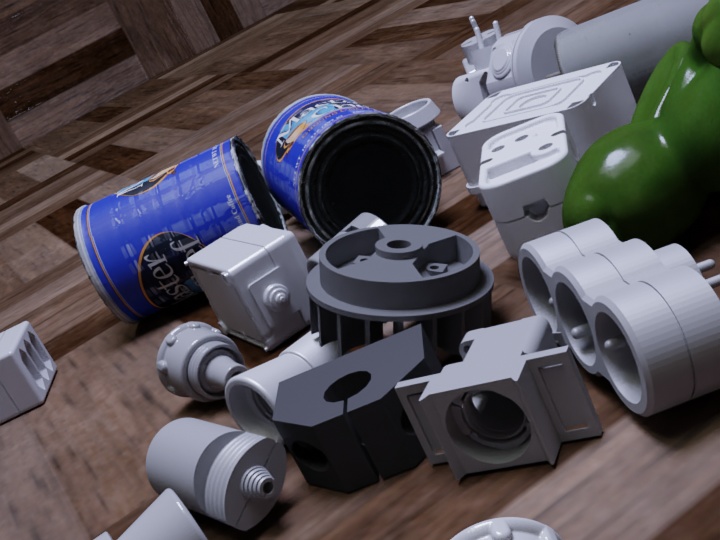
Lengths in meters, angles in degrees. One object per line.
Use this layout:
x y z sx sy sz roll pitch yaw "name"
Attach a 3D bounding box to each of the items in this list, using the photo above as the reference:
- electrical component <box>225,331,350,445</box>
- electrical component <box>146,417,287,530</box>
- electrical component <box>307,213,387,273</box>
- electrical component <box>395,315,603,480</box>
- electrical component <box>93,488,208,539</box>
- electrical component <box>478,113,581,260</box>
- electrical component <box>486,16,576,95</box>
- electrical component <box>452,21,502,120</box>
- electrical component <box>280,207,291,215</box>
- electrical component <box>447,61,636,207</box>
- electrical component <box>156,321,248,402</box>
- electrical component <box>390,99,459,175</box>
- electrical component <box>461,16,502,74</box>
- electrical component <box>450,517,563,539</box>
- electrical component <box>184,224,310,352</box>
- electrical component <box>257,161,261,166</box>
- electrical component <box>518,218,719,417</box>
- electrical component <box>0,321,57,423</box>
-0.035 0.060 0.579 0.044 0.044 0.065 -5 24 47 "electrical component"
-0.065 0.097 0.517 0.043 0.043 0.081 -38 23 -30 "electrical component"
0.000 0.000 0.669 0.047 0.055 0.055 -38 22 -19 "electrical component"
0.063 0.053 0.470 0.081 0.042 0.063 -15 21 29 "electrical component"
-0.094 0.129 0.470 0.055 0.045 0.045 -33 20 -17 "electrical component"
0.108 -0.047 0.642 0.054 0.059 0.095 -21 20 17 "electrical component"
0.143 -0.156 0.848 0.080 0.080 0.051 -36 16 -24 "electrical component"
0.118 -0.171 0.919 0.077 0.079 0.043 -10 10 39 "electrical component"
-0.046 -0.062 0.903 0.062 0.048 0.048 -15 21 47 "electrical component"
0.127 -0.090 0.731 0.113 0.057 0.078 -8 27 43 "electrical component"
-0.090 0.059 0.648 0.048 0.048 0.062 -37 29 -27 "electrical component"
0.049 -0.105 0.870 0.048 0.055 0.066 -28 19 -6 "electrical component"
0.117 -0.195 0.984 0.047 0.076 0.065 -23 19 10 "electrical component"
0.049 0.112 0.335 0.048 0.048 0.062 -25 27 6 "electrical component"
-0.063 0.008 0.714 0.061 0.061 0.096 -34 21 -21 "electrical component"
-0.105 -0.058 0.946 0.078 0.058 0.057 -12 22 37 "electrical component"
0.129 0.011 0.476 0.074 0.052 0.138 -20 19 -6 "electrical component"
-0.280 0.085 0.819 0.077 0.047 0.065 -26 19 3 "electrical component"
